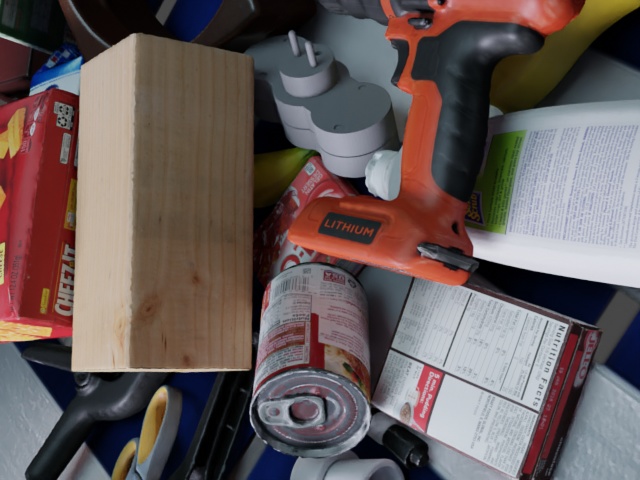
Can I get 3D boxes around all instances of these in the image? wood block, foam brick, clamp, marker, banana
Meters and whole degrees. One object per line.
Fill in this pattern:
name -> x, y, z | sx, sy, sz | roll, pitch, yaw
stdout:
wood block -> -0.102, -0.018, 0.698 | 0.091, 0.090, 0.206 | -11, 77, 54
foam brick -> -0.264, -0.156, 0.972 | 0.078, 0.052, 0.051 | -6, 72, 41
clamp -> -0.171, 0.117, 0.809 | 0.172, 0.039, 0.120 | -23, 64, 35
marker -> 0.023, 0.103, 0.655 | 0.121, 0.020, 0.020 | 32, 98, 43
clamp -> -0.079, 0.178, 0.685 | 0.210, 0.036, 0.165 | -58, 24, 15
banana -> -0.074, -0.062, 0.787 | 0.198, 0.037, 0.069 | 19, 64, 41

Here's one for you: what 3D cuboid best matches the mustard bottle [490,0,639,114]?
mustard bottle -> 0.151, -0.163, 0.599 | 0.192, 0.058, 0.096 | -43, 47, 23

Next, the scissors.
scissors -> -0.126, 0.185, 0.710 | 0.096, 0.016, 0.201 | -48, 22, 37

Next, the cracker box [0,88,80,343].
cracker box -> -0.244, -0.008, 0.784 | 0.214, 0.072, 0.164 | -8, 71, 41

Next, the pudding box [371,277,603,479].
pudding box -> 0.089, 0.073, 0.593 | 0.114, 0.039, 0.090 | 21, 91, 42

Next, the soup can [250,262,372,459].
soup can -> -0.004, 0.068, 0.631 | 0.069, 0.068, 0.102 | -40, 26, 26

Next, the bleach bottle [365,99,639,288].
bleach bottle -> 0.126, -0.033, 0.578 | 0.251, 0.068, 0.102 | 11, 84, 45

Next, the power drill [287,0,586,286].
power drill -> 0.043, -0.078, 0.589 | 0.185, 0.057, 0.187 | 15, 90, 47

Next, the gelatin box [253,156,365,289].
gelatin box -> -0.005, 0.001, 0.704 | 0.089, 0.030, 0.073 | -52, 49, 17
